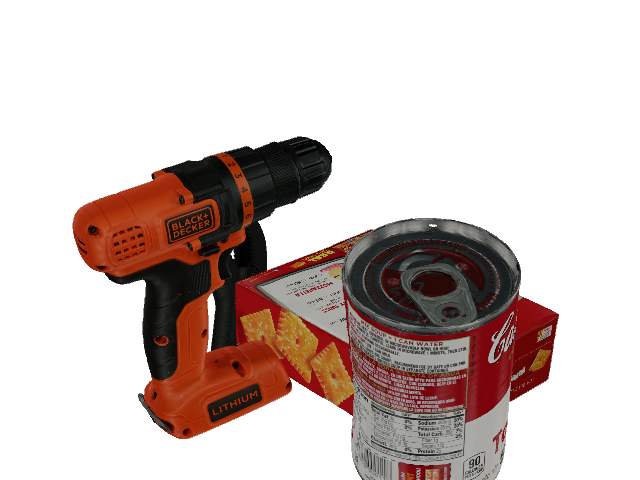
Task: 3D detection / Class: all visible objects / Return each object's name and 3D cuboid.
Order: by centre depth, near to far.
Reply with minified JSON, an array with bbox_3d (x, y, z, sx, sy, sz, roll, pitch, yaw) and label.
[{"bbox_3d":[0.044,0.052,0.433,0.068,0.102,0.068,-2,36,1],"label":"soup can"},{"bbox_3d":[-0.067,0.030,0.733,0.184,0.188,0.057,-20,31,-24],"label":"power drill"},{"bbox_3d":[0.058,0.075,0.877,0.163,0.072,0.214,-21,33,-38],"label":"cracker box"},{"bbox_3d":[-0.071,0.042,1.026,0.036,0.210,0.164,-11,-1,31],"label":"clamp"}]
